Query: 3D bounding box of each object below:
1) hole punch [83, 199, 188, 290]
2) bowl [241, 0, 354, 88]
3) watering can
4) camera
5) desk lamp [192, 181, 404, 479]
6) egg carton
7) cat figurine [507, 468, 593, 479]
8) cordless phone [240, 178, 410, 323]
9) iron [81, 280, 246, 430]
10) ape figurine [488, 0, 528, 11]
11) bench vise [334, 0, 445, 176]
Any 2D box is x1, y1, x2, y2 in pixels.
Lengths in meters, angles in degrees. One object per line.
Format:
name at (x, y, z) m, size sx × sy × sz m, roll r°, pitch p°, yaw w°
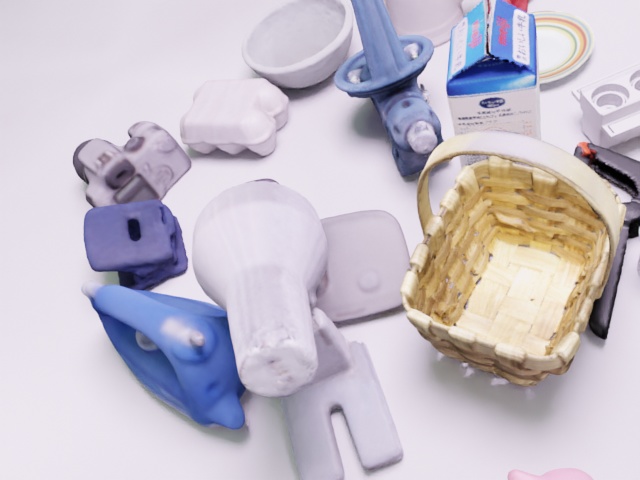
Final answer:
hole punch at (-0.228, -0.002, 0.711) m, size 0.101 × 0.091 × 0.108 m, roll -27°, pitch 52°, yaw 3°
bowl at (-0.024, -0.274, 0.827) m, size 0.167 × 0.075 × 0.167 m, roll -10°, pitch 54°, yaw 15°
watering can at (0.134, -0.362, 0.748) m, size 0.172 × 0.194 × 0.101 m, roll -17°, pitch 53°, yaw 10°
camera at (-0.281, -0.110, 0.800) m, size 0.136 × 0.101 × 0.143 m, roll 31°, pitch 73°, yaw 35°
desk lamp at (-0.021, 0.081, 0.494) m, size 0.118 × 0.214 × 0.203 m, roll -24°, pitch 52°, yaw 5°
egg carton at (-0.119, -0.170, 0.797) m, size 0.150 × 0.070 × 0.107 m, roll 4°, pitch 59°, yaw 24°
cat figurine at (0.184, 0.211, 0.385) m, size 0.067 × 0.118 × 0.127 m, roll -29°, pitch 52°, yaw 1°
cordless phone at (0.005, 0.002, 0.556) m, size 0.147 × 0.185 × 0.094 m, roll -15°, pitch 53°, yaw 11°
iron at (-0.172, 0.090, 0.593) m, size 0.257 × 0.142 × 0.119 m, roll 17°, pitch 65°, yaw 30°
ape figurine at (0.249, -0.345, 0.756) m, size 0.078 × 0.092 × 0.076 m, roll -32°, pitch 52°, yaw -2°
bench vise at (0.087, -0.195, 0.636) m, size 0.121 × 0.220 × 0.206 m, roll -37°, pitch 52°, yaw -5°
